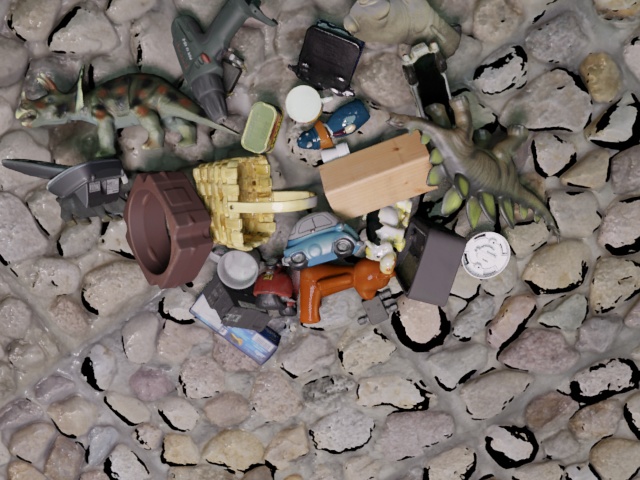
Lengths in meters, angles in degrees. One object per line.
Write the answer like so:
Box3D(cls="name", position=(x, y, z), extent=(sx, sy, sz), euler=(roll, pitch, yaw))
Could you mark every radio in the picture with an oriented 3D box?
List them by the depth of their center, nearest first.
Box3D(cls="radio", position=(0.202, 0.033, 1.025), extent=(0.073, 0.230, 0.131), euler=(17, 99, -3))

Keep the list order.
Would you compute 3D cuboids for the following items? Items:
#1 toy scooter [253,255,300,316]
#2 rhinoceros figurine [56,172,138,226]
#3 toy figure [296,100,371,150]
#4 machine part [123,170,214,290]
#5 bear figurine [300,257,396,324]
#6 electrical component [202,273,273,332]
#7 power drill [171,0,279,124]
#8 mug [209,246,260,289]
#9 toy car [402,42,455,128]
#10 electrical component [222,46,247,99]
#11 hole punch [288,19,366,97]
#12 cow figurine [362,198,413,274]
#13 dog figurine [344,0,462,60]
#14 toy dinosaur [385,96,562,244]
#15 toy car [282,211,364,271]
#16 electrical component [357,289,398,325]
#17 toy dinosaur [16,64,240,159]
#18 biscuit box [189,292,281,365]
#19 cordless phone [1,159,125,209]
Box3D(cls="toy scooter", position=(-0.081, 0.082, 1.099), extent=(0.075, 0.183, 0.135), euler=(1, 77, 14))
Box3D(cls="rhinoceros figurine", position=(-0.458, -0.090, 1.135), extent=(0.190, 0.073, 0.112), euler=(-14, 89, 9))
Box3D(cls="toy figure", position=(0.025, -0.221, 1.070), extent=(0.154, 0.064, 0.057), euler=(-30, 112, 9))
Box3D(cls="machine part", position=(-0.303, -0.022, 1.066), extent=(0.201, 0.087, 0.201), euler=(55, 132, 21))
Box3D(cls="bear figurine", position=(0.057, 0.095, 1.108), extent=(0.196, 0.120, 0.131), euler=(0, 106, -1))
Box3D(cls="electrical component", position=(-0.175, 0.124, 1.120), extent=(0.114, 0.134, 0.058), euler=(24, 110, -45))
Box3D(cls="power drill", position=(-0.177, -0.361, 1.009), extent=(0.207, 0.086, 0.232), euler=(-41, 70, 27))
Box3D(cls="mug", position=(-0.173, 0.044, 1.116), extent=(0.110, 0.107, 0.080), euler=(18, 104, -1))
Box3D(cls="toy car", position=(0.209, -0.276, 1.011), extent=(0.073, 0.056, 0.201), euler=(-22, 129, 7))
Box3D(cls="electrical component", position=(-0.189, -0.330, 1.073), extent=(0.078, 0.045, 0.102), euler=(36, 102, -5))
Box3D(cls="hole punch", position=(0.021, -0.356, 1.041), extent=(0.142, 0.092, 0.115), euler=(21, 129, -3))
Box3D(cls="cow figurine", position=(0.123, -0.014, 1.064), extent=(0.098, 0.167, 0.068), euler=(13, 146, 11))
Box3D(cls="dog figurine", position=(0.153, -0.379, 0.982), extent=(0.190, 0.121, 0.172), euler=(44, 81, -5))
Box3D(cls="toy dinosaur", position=(0.310, -0.121, 1.001), extent=(0.471, 0.105, 0.198), euler=(18, 79, -26))
Box3D(cls="toy car", position=(-0.002, -0.003, 1.036), extent=(0.162, 0.109, 0.103), euler=(-14, 85, -2))
Box3D(cls="electrical component", position=(0.118, 0.147, 1.159), extent=(0.094, 0.021, 0.063), euler=(-26, 98, 10))
Box3D(cls="toy dinosaur", position=(-0.371, -0.267, 1.070), extent=(0.405, 0.131, 0.192), euler=(-8, 101, 0))
Box3D(cls="biscuit box", position=(-0.182, 0.184, 1.170), extent=(0.202, 0.063, 0.059), euler=(38, 101, -4))
Box3D(cls="cordless phone", position=(-0.489, -0.127, 1.027), extent=(0.184, 0.146, 0.088), euler=(13, 104, 7))
